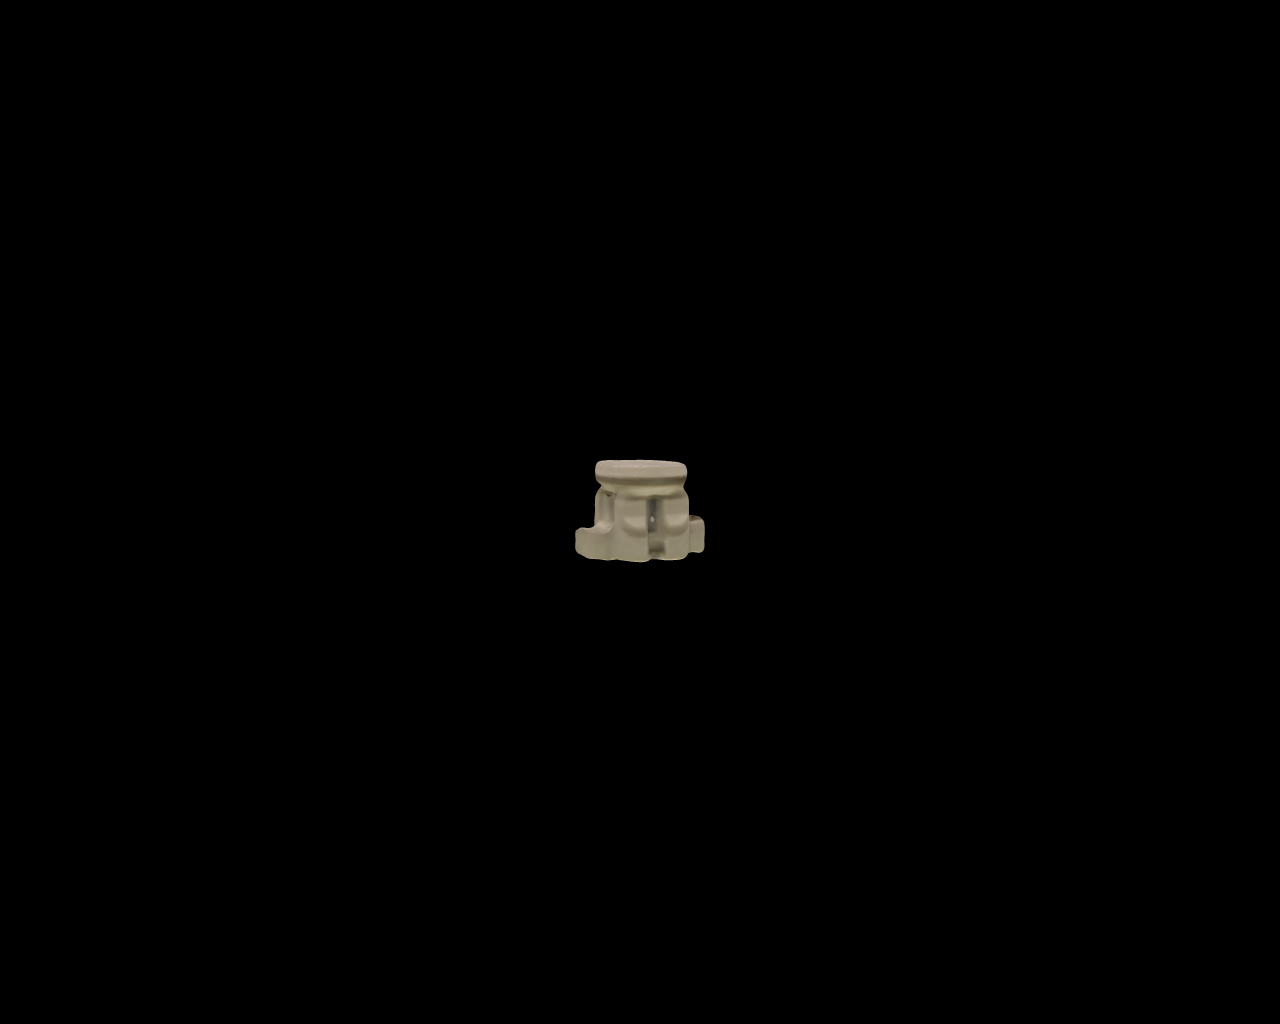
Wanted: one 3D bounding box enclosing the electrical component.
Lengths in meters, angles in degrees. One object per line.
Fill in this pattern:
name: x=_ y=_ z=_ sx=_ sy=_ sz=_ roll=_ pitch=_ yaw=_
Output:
electrical component: x=0.001 y=-0.003 z=0.650 sx=0.078 sy=0.057 sz=0.058 roll=-3 pitch=8 yaw=-22
